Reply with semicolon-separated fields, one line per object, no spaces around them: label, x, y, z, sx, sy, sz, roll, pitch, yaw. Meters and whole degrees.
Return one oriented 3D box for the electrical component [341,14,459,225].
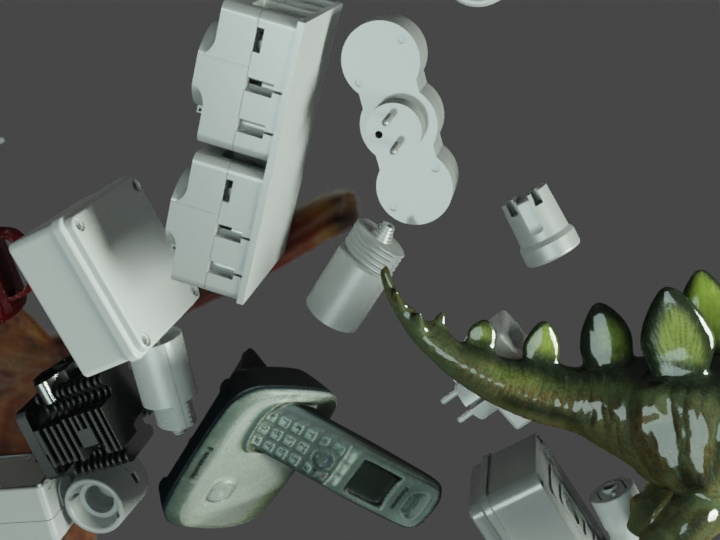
electrical component;0.025;-0.095;0.705;0.052;0.073;0.138;-11;107;15

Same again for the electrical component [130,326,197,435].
electrical component;-0.148;0.089;0.826;0.043;0.043;0.081;-7;109;14

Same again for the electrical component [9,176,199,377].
electrical component;-0.178;0.002;0.765;0.056;0.108;0.108;-22;104;21

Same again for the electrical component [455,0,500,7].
electrical component;0.076;-0.192;0.673;0.055;0.047;0.055;4;111;10

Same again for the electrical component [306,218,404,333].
electrical component;0.000;0.000;0.762;0.043;0.043;0.081;32;113;-1

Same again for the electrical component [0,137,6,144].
electrical component;-0.295;-0.094;0.787;0.076;0.047;0.083;-15;106;17

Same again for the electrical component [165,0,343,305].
electrical component;-0.072;-0.087;0.712;0.060;0.105;0.186;17;112;5

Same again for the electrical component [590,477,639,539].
electrical component;0.198;0.186;0.793;0.044;0.044;0.065;-25;98;19

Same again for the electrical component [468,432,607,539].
electrical component;0.132;0.188;0.786;0.057;0.078;0.113;-30;101;17

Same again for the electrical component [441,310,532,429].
electrical component;0.093;0.081;0.771;0.077;0.047;0.065;-39;98;21

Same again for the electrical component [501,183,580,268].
electrical component;0.121;-0.031;0.729;0.040;0.040;0.046;-26;97;19

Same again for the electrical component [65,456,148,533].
electrical component;-0.206;0.179;0.869;0.055;0.047;0.055;4;111;10

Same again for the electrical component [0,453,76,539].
electrical component;-0.281;0.190;0.881;0.096;0.061;0.061;-7;108;14
